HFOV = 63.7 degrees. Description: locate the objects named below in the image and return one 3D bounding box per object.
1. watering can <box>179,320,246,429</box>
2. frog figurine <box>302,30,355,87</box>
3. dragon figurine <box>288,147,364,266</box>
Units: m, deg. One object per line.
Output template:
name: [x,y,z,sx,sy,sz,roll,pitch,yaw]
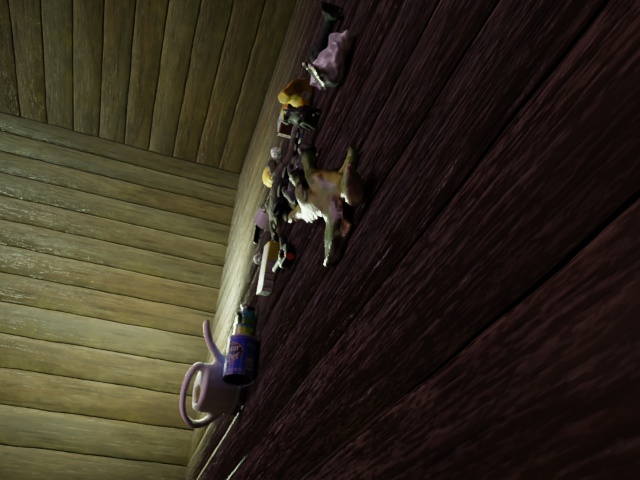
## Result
watering can: [-0.346,0.459,1.740,0.104,0.223,0.351,-4,71,55]
frog figurine: [0.044,-0.518,1.471,0.159,0.122,0.138,-38,10,3]
dragon figurine: [0.003,-0.057,1.141,0.402,0.122,0.248,122,149,-54]
